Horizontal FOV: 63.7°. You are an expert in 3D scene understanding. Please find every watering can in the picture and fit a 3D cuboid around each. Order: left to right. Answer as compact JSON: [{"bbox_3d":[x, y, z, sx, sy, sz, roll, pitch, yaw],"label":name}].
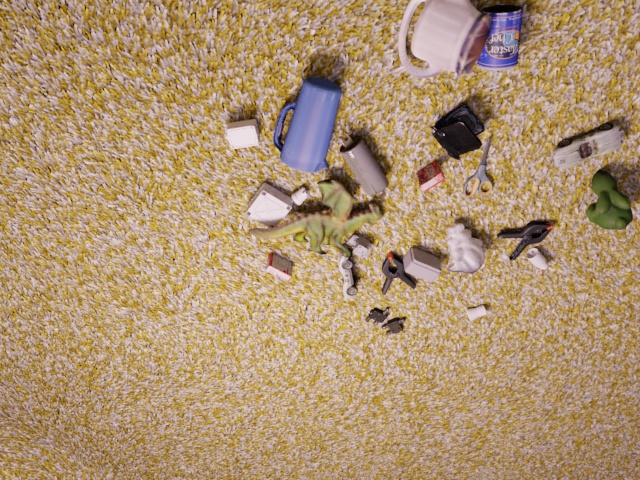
[{"bbox_3d":[0.312,-0.546,1.249,0.226,0.106,0.339,32,130,20],"label":"watering can"}]

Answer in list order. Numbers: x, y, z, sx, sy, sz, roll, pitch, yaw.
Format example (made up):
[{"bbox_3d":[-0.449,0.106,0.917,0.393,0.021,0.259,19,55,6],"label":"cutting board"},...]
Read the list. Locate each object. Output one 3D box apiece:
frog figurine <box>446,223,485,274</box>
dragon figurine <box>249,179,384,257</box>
[{"bbox_3d":[0.468,0.022,1.651,0.138,0.124,0.156,-17,119,-28],"label":"frog figurine"},{"bbox_3d":[0.005,-0.080,1.585,0.410,0.124,0.239,9,113,-17],"label":"dragon figurine"}]
